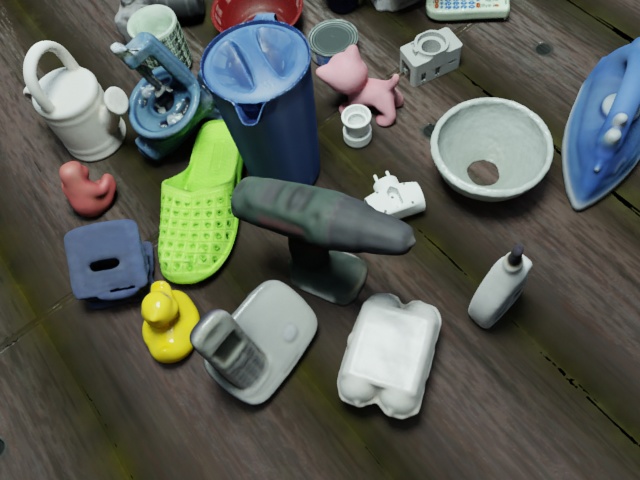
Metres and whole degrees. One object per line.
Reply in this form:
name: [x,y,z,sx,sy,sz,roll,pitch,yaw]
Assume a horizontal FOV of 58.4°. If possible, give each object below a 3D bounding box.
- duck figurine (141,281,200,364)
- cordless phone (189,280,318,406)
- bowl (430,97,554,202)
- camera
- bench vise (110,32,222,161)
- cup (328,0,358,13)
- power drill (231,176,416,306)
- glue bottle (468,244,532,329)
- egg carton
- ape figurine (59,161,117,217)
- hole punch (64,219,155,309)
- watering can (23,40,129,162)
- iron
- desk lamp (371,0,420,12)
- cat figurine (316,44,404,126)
duck figurine: [-0.203,0.103,0.746,0.077,0.086,0.104,-9,62,2]
cordless phone: [-0.079,0.105,0.676,0.094,0.185,0.148,28,69,19]
bowl: [0.239,-0.117,0.818,0.167,0.075,0.167,-2,63,5]
camera: [-0.281,-0.418,1.012,0.136,0.101,0.143,-3,63,5]
bench vise: [-0.214,-0.242,0.848,0.121,0.220,0.208,28,69,19]
cup: [0.051,-0.442,0.992,0.117,0.095,0.092,23,68,17]
power drill: [0.006,0.003,0.706,0.229,0.209,0.076,20,67,16]
glue bottle: [0.220,0.047,0.681,0.078,0.173,0.037,-41,66,-14]
egg carton: [0.085,0.140,0.706,0.107,0.069,0.150,13,65,13]
ape figurine: [-0.353,-0.083,0.853,0.077,0.092,0.076,12,65,12]
hole punch: [-0.286,0.034,0.787,0.108,0.091,0.101,-12,62,0]
watering can: [-0.370,-0.215,0.865,0.173,0.194,0.101,-8,62,2]
iron: [0.414,-0.175,0.792,0.118,0.141,0.258,22,67,16]
desk lamp: [0.125,-0.485,0.940,0.118,0.214,0.203,-22,63,-5]
cat figurine: [0.063,-0.244,0.877,0.127,0.118,0.067,15,66,13]
